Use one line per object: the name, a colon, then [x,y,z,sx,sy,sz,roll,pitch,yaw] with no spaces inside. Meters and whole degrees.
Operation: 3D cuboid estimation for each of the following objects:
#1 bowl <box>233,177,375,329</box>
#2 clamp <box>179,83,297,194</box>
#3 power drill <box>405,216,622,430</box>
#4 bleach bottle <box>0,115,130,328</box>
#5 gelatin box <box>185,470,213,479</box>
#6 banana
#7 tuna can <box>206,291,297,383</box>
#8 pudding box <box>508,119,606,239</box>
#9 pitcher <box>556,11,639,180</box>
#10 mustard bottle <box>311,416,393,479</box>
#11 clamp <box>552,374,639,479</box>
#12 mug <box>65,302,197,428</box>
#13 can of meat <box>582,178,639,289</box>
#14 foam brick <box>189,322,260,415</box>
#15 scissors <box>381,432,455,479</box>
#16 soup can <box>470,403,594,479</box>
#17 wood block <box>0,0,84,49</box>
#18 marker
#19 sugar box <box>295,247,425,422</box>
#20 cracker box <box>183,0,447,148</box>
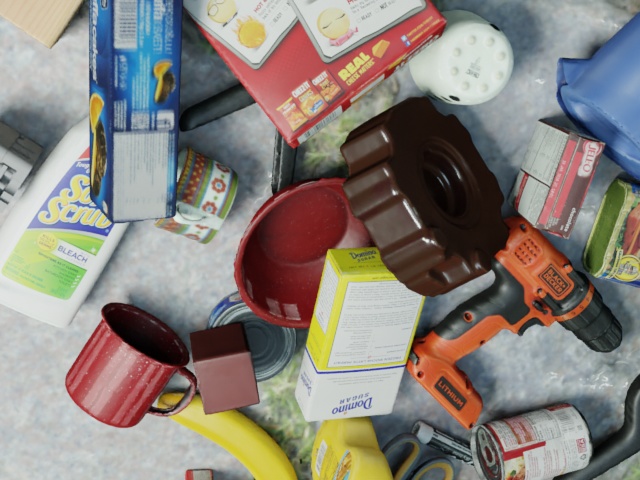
bowl: [-0.006,0.001,0.970,0.162,0.055,0.162,-10,126,-15]
clamp: [-0.044,-0.135,0.949,0.120,0.039,0.171,24,95,-29]
power drill: [0.184,0.093,1.037,0.187,0.057,0.184,-45,111,3]
bleach bottle: [-0.206,-0.052,0.939,0.102,0.068,0.251,27,98,-20]
gelatin box: [-0.116,0.279,1.035,0.030,0.073,0.089,0,105,-9]
banana: [-0.076,0.211,1.041,0.069,0.037,0.197,-35,107,1]
tuna can: [-0.065,0.092,1.012,0.086,0.034,0.086,-2,105,-8]
pudding box: [0.213,-0.058,0.969,0.039,0.113,0.090,18,102,-8]
pitcher: [0.346,-0.165,0.954,0.243,0.145,0.149,-46,139,2]
mustard bottle: [0.034,0.232,0.981,0.058,0.192,0.096,13,103,-11]
clamp: [0.335,0.199,1.095,0.164,0.036,0.210,13,101,-11]
mug: [-0.170,0.123,0.979,0.117,0.093,0.081,31,104,-19]
can of meat: [0.311,-0.003,1.028,0.084,0.057,0.102,14,103,-9]
foam brick: [-0.086,0.114,0.956,0.051,0.078,0.053,-11,106,-6]
scissors: [0.070,0.283,1.088,0.096,0.016,0.202,13,112,-18]
soup can: [0.209,0.204,1.055,0.102,0.069,0.068,-11,106,-17]
wood block: [-0.198,-0.270,0.867,0.090,0.090,0.206,34,98,-16]
marker: [0.147,0.217,1.084,0.121,0.020,0.020,28,99,-14]
sugar box: [0.038,0.088,0.985,0.093,0.048,0.176,-1,128,-21]
cracker box: [-0.024,-0.209,0.889,0.164,0.072,0.214,-38,87,2]
